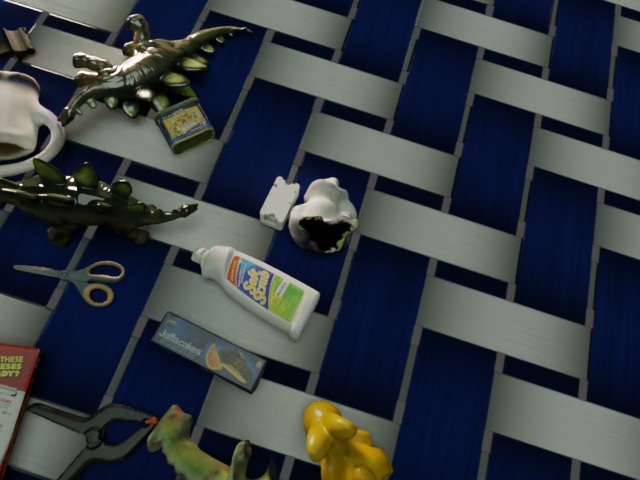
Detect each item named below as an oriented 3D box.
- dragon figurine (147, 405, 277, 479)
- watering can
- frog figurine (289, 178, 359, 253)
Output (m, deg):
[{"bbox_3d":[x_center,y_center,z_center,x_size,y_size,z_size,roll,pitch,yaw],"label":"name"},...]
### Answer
[{"bbox_3d":[-0.179,0.462,0.807,0.242,0.120,0.417,-17,68,4],"label":"dragon figurine"},{"bbox_3d":[-0.682,-0.220,1.006,0.348,0.102,0.228,-5,68,-9],"label":"watering can"},{"bbox_3d":[0.003,-0.052,1.031,0.137,0.120,0.163,-13,35,-2],"label":"frog figurine"}]
